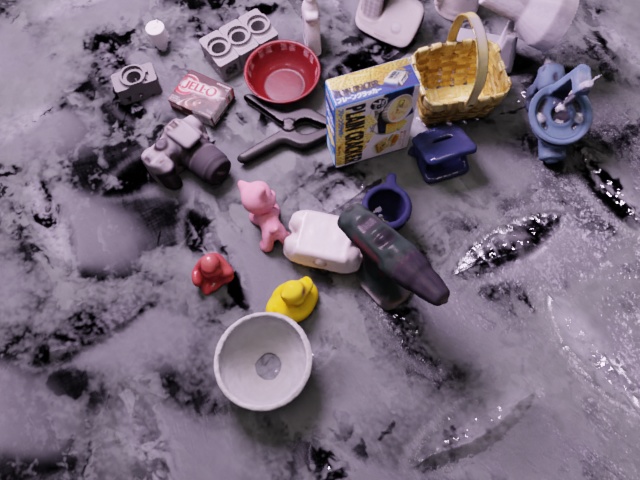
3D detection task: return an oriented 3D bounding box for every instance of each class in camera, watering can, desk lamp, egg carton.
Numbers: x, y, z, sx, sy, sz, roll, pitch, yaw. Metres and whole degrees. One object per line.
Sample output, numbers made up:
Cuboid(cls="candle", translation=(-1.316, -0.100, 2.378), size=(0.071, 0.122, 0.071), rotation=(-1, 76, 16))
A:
Cuboid(cls="camera", translation=(-0.255, -0.163, 1.126), size=(0.136, 0.101, 0.143), rotation=(38, 74, 15))
Cuboid(cls="watering can", translation=(0.315, -0.581, 1.228), size=(0.173, 0.194, 0.100), rotation=(-43, 73, -14))
Cuboid(cls="desk lamp", translation=(0.385, -0.430, 1.156), size=(0.203, 0.213, 0.118), rotation=(15, 70, 7))
Cuboid(cls="egg carton", translation=(0.010, 0.004, 1.071), size=(0.150, 0.069, 0.107), rotation=(11, 69, 6))

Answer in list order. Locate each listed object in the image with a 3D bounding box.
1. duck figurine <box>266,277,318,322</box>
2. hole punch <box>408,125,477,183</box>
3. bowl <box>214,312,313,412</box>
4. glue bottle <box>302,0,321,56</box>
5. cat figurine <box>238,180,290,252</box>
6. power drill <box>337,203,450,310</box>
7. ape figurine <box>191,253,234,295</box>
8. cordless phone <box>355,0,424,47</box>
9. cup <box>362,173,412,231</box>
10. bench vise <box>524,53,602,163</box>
Cuboid(cls="duck figurine", translation=(-0.052, 0.103, 1.024), size=(0.105, 0.086, 0.077), rotation=(-35, 71, -12))
Cuboid(cls="hole punch", translation=(0.239, -0.180, 1.127), size=(0.108, 0.091, 0.101), rotation=(-18, 69, -5))
Cuboid(cls="bowl", translation=(-0.094, 0.213, 0.987), size=(0.167, 0.075, 0.167), rotation=(0, 68, 1))
Cuboid(cls="glue bottle", translation=(-0.018, -0.471, 1.203), size=(0.037, 0.173, 0.078), rotation=(-9, 68, -2))
Cuboid(cls="cat figurine", translation=(-0.104, -0.055, 1.071), size=(0.067, 0.118, 0.127), rotation=(-24, 70, -8))
Cuboid(cls="power drill", translation=(0.120, 0.046, 0.977), size=(0.076, 0.208, 0.229), rotation=(-40, 73, -13))
Cuboid(cls="ape figurine", translation=(-0.197, 0.053, 1.044), size=(0.077, 0.092, 0.076), rotation=(6, 69, 4))
Cuboid(cls="cordless phone", translation=(0.151, -0.511, 1.209), size=(0.147, 0.185, 0.094), rotation=(27, 72, 12))
Cuboid(cls="cup", translation=(0.124, -0.058, 1.079), size=(0.091, 0.095, 0.118), rotation=(9, 69, 5))
Cuboid(cls="bench vise", translation=(0.449, -0.280, 1.092), size=(0.121, 0.220, 0.207), rotation=(-16, 69, -5))
